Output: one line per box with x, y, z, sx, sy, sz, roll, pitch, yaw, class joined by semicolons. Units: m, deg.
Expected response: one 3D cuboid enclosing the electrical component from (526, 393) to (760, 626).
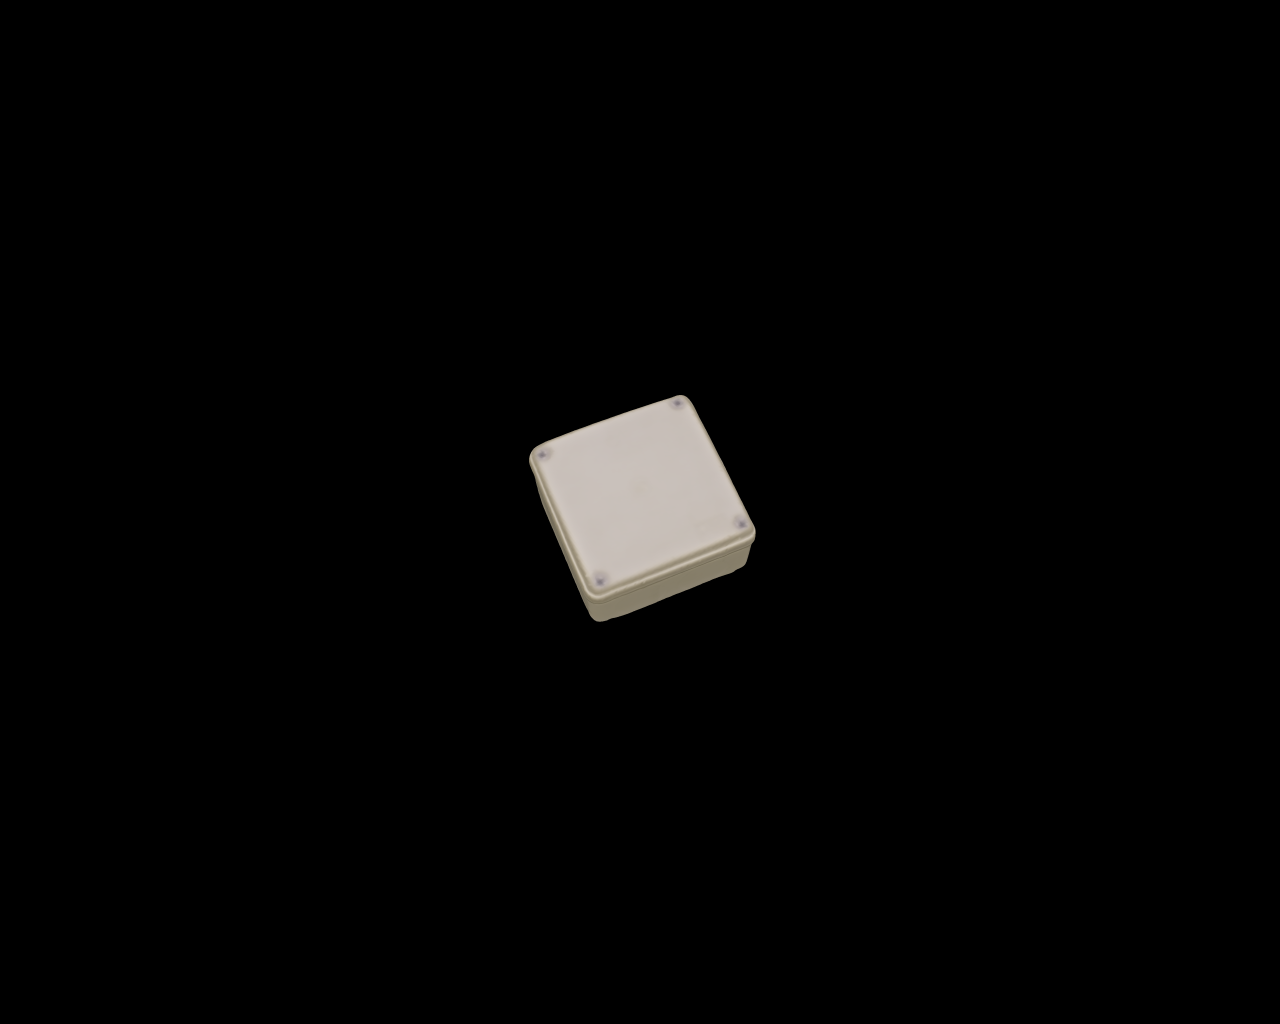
0.001;-0.003;0.650;0.109;0.109;0.056;-20;-24;-9;electrical component
